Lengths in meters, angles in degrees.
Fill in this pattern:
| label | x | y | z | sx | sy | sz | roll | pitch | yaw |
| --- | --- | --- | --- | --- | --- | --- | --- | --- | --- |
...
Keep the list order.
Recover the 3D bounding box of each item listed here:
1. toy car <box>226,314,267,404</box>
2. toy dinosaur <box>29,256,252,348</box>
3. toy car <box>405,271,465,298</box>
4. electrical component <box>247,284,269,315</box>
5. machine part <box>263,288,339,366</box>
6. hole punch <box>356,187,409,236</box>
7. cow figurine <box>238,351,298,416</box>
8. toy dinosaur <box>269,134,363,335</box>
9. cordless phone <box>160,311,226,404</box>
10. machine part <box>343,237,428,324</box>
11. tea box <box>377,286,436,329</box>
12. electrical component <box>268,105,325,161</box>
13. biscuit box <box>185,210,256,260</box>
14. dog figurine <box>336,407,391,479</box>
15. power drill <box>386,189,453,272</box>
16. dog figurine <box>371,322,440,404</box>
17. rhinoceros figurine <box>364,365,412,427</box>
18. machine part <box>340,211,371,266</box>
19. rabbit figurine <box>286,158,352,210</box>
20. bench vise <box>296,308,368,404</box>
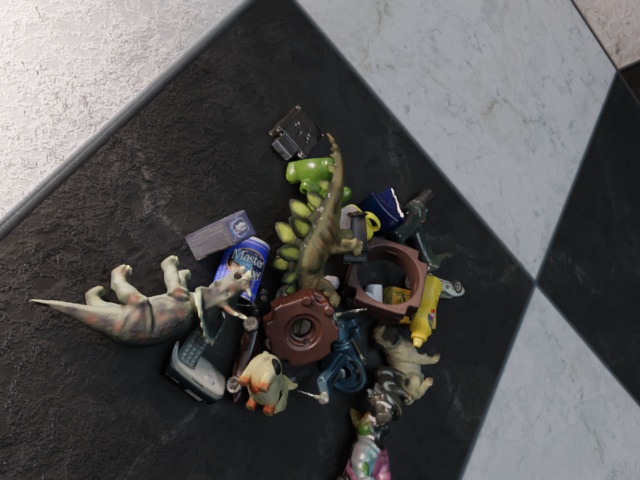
| label | x | y | z | sx | sy | sz | roll | pitch | yaw |
| --- | --- | --- | --- | --- | --- | --- | --- | --- | --- |
| toy car | -0.167 | 0.267 | 1.218 | 0.053 | 0.089 | 0.202 | 10 | 71 | 13 |
| toy dinosaur | -0.335 | 0.147 | 1.073 | 0.405 | 0.131 | 0.192 | -16 | 61 | -26 |
| toy car | 0.341 | 0.136 | 1.591 | 0.201 | 0.073 | 0.056 | 18 | 71 | -30 |
| electrical component | -0.149 | 0.138 | 1.260 | 0.021 | 0.094 | 0.063 | 34 | 91 | -23 |
| machine part | -0.042 | 0.200 | 1.219 | 0.179 | 0.056 | 0.179 | -3 | 105 | -11 |
| hole punch | 0.165 | -0.074 | 1.488 | 0.092 | 0.142 | 0.116 | -10 | 72 | -37 |
| cow figurine | -0.113 | 0.322 | 1.203 | 0.194 | 0.086 | 0.127 | 82 | 29 | -44 |
| toy dinosaur | -0.003 | -0.004 | 1.262 | 0.198 | 0.105 | 0.471 | 20 | 86 | -25 |
| cordless phone | -0.243 | 0.246 | 1.171 | 0.146 | 0.089 | 0.184 | 44 | 55 | -18 |
| machine part | 0.172 | 0.107 | 1.421 | 0.201 | 0.087 | 0.201 | 18 | 60 | -1 |
| tea box | 0.247 | 0.195 | 1.519 | 0.169 | 0.068 | 0.098 | 14 | 71 | -32 |
| electrical component | -0.066 | -0.271 | 1.415 | 0.115 | 0.058 | 0.134 | 45 | 59 | -16 |
| biscuit box | -0.219 | -0.008 | 1.165 | 0.059 | 0.203 | 0.062 | -31 | 99 | -36 |
| dog figurine | 0.106 | 0.533 | 1.337 | 0.108 | 0.191 | 0.219 | 27 | 32 | -24 |
| power drill | 0.313 | -0.020 | 1.603 | 0.232 | 0.086 | 0.207 | -37 | 105 | -32 |
| dog figurine | 0.204 | 0.332 | 1.455 | 0.190 | 0.121 | 0.172 | 27 | 62 | -11 |
| rhinoceros figurine | 0.166 | 0.385 | 1.344 | 0.112 | 0.073 | 0.190 | 33 | 25 | -12 |
| machine part | 0.091 | -0.006 | 1.371 | 0.084 | 0.039 | 0.138 | 5 | 90 | -9 |
| rabbit figurine | 0.006 | -0.121 | 1.386 | 0.121 | 0.159 | 0.170 | -4 | 93 | -44 |
| bench vise | 0.046 | 0.296 | 1.312 | 0.240 | 0.129 | 0.223 | -45 | 129 | -55 |
